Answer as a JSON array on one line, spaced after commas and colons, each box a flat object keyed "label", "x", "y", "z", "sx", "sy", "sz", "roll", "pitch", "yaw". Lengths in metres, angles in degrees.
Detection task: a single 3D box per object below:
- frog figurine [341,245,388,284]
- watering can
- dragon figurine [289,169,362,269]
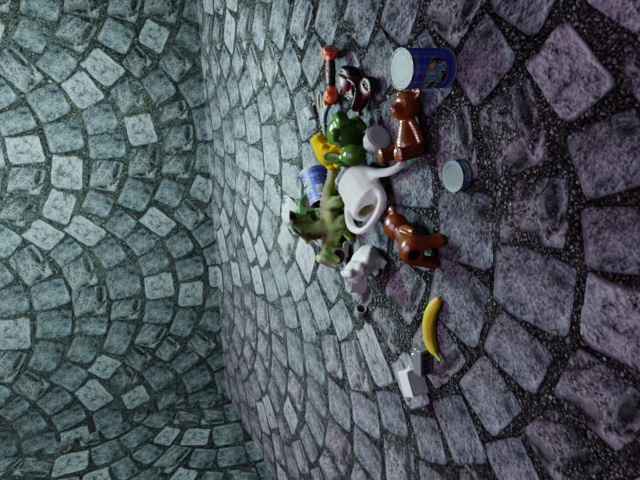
[{"label": "frog figurine", "x": 0.131, "y": 0.082, "z": 1.718, "sx": 0.136, "sy": 0.160, "sz": 0.123, "roll": -29, "pitch": 71, "yaw": 63}, {"label": "watering can", "x": 0.156, "y": -0.179, "z": 1.658, "sx": 0.229, "sy": 0.104, "sz": 0.340, "roll": 61, "pitch": 138, "yaw": 35}, {"label": "dragon figurine", "x": 0.006, "y": -0.092, "z": 1.836, "sx": 0.120, "sy": 0.244, "sz": 0.415, "roll": 128, "pitch": 126, "yaw": -63}]
